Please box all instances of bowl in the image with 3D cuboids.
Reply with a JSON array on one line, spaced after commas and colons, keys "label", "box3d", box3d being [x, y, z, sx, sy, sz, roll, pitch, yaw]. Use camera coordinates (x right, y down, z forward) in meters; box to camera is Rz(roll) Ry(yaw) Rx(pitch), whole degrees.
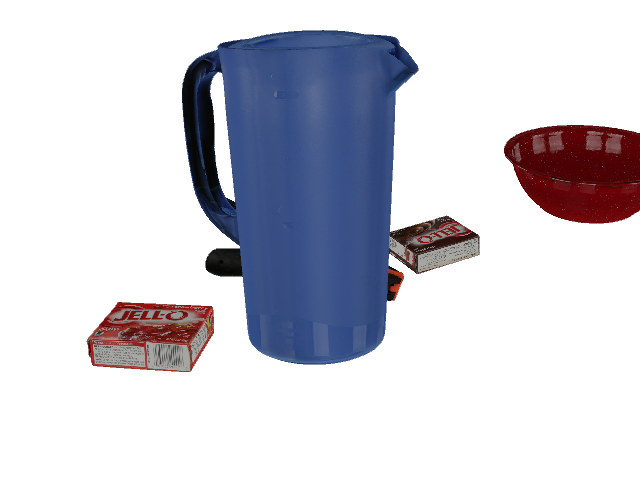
[{"label": "bowl", "box3d": [0.253, -0.059, 1.006, 0.162, 0.055, 0.162, -1, 25, 0]}]

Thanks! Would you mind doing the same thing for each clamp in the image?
[{"label": "clamp", "box3d": [-0.020, 0.021, 1.047, 0.210, 0.036, 0.164, 19, 20, -5]}]

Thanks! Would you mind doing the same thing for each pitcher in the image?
[{"label": "pitcher", "box3d": [-0.016, -0.036, 0.812, 0.144, 0.243, 0.149, -7, 16, -21]}]

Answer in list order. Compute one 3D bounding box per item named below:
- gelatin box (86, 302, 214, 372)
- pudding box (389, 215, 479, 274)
[{"label": "gelatin box", "box3d": [-0.142, 0.080, 0.901, 0.089, 0.030, 0.073, 2, 21, 10]}, {"label": "pudding box", "box3d": [0.169, 0.005, 1.603, 0.113, 0.039, 0.090, -18, 27, -20]}]
